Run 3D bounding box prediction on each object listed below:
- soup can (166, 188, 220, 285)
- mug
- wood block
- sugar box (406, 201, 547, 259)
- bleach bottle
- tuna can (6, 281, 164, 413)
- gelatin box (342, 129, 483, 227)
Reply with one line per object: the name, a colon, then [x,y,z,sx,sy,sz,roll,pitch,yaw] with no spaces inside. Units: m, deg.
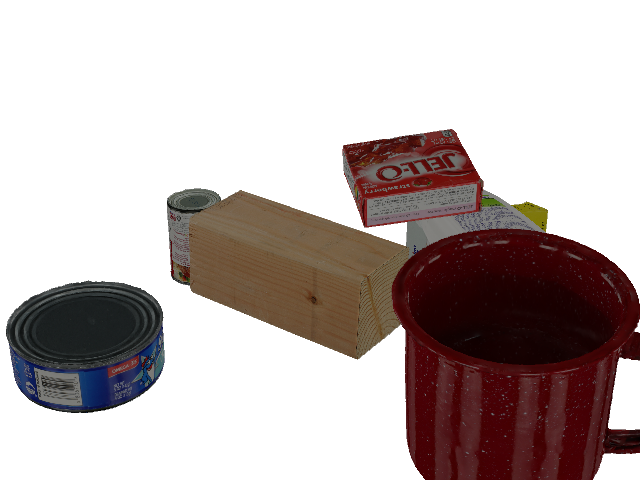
soup can: [-0.154,-0.005,1.314,0.068,0.102,0.068,0,26,0]
mug: [0.087,0.055,0.424,0.117,0.081,0.093,7,34,14]
wood block: [-0.025,0.030,1.070,0.206,0.091,0.090,20,33,29]
sugar box: [0.184,0.010,1.258,0.175,0.093,0.048,-8,18,-29]
bleach bottle: [0.155,-0.005,0.999,0.102,0.068,0.251,-3,26,-12]
tuna can: [-0.130,0.059,0.599,0.086,0.034,0.086,0,29,0]
gelatin box: [0.066,-0.047,0.778,0.089,0.030,0.073,-9,37,-6]
